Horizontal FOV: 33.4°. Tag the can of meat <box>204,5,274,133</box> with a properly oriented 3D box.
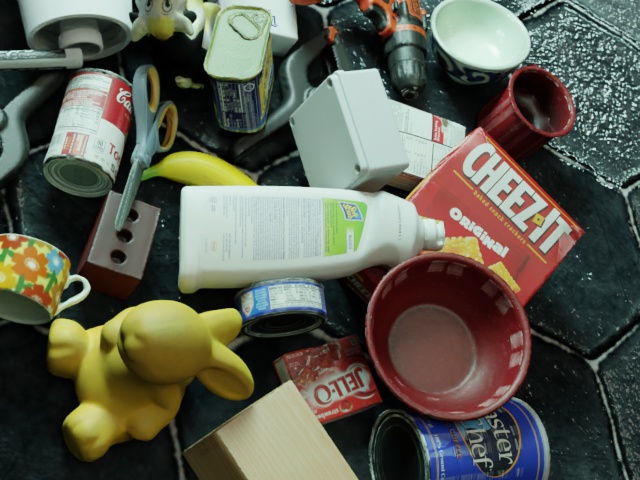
[{"bbox_3d":[-0.078,-0.171,1.076,0.057,0.084,0.102,4,55,6],"label":"can of meat"}]

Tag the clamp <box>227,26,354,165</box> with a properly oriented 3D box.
[{"bbox_3d":[-0.015,-0.142,1.143,0.164,0.036,0.210,13,63,-21],"label":"clamp"}]

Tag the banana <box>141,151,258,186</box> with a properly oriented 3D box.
[{"bbox_3d":[-0.084,-0.030,1.056,0.197,0.037,0.069,36,82,-6],"label":"banana"}]

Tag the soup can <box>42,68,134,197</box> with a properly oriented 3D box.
[{"bbox_3d":[-0.214,-0.100,0.996,0.068,0.069,0.102,20,59,-19],"label":"soup can"}]

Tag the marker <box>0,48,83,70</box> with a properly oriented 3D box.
[{"bbox_3d":[-0.279,-0.164,0.976,0.121,0.020,0.020,-6,70,-23],"label":"marker"}]

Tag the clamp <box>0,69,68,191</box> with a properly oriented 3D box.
[{"bbox_3d":[-0.310,-0.111,0.970,0.120,0.039,0.171,15,59,-6],"label":"clamp"}]

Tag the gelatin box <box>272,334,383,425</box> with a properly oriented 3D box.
[{"bbox_3d":[0.008,0.137,1.027,0.089,0.030,0.073,-12,74,-32],"label":"gelatin box"}]

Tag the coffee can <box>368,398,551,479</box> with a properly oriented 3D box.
[{"bbox_3d":[0.132,0.206,1.016,0.140,0.103,0.103,0,68,-28],"label":"coffee can"}]

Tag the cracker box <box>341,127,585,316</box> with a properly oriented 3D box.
[{"bbox_3d":[0.148,0.013,1.108,0.164,0.072,0.213,45,69,-2],"label":"cracker box"}]

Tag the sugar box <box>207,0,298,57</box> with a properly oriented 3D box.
[{"bbox_3d":[-0.077,-0.293,1.176,0.093,0.048,0.176,8,67,-26],"label":"sugar box"}]

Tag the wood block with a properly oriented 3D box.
[{"bbox_3d":[-0.017,0.239,0.929,0.090,0.090,0.206,-31,85,-35],"label":"wood block"}]

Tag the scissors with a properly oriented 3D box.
[{"bbox_3d":[-0.168,-0.095,0.982,0.201,0.016,0.096,-73,154,-61],"label":"scissors"}]

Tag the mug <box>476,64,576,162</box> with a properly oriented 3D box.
[{"bbox_3d":[0.238,-0.154,1.256,0.093,0.082,0.117,18,60,-20],"label":"mug"}]

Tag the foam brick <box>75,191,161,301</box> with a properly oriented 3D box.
[{"bbox_3d":[-0.185,0.006,0.972,0.053,0.051,0.078,21,59,-18],"label":"foam brick"}]

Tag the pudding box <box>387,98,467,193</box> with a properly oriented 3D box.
[{"bbox_3d":[0.107,-0.098,1.186,0.113,0.039,0.090,16,63,-19],"label":"pudding box"}]

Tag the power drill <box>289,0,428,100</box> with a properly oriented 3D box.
[{"bbox_3d":[0.046,-0.260,1.190,0.187,0.057,0.184,25,47,-39],"label":"power drill"}]

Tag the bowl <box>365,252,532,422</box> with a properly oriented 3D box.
[{"bbox_3d":[0.114,0.095,1.003,0.162,0.055,0.162,4,69,-12],"label":"bowl"}]

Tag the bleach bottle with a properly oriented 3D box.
[{"bbox_3d":[-0.007,0.001,1.010,0.250,0.068,0.102,2,79,-8],"label":"bleach bottle"}]

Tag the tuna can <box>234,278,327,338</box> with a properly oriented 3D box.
[{"bbox_3d":[-0.036,0.065,1.003,0.086,0.086,0.034,3,68,-27],"label":"tuna can"}]
